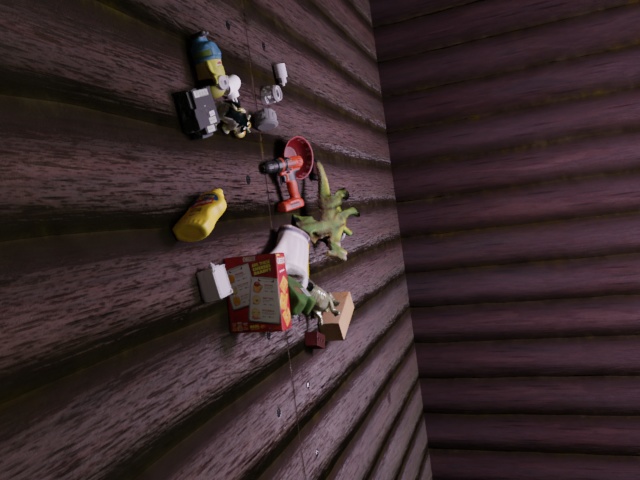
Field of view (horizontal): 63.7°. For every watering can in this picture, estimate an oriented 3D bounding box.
[{"bbox_3d":[-0.113,0.048,1.720,0.342,0.103,0.229,49,38,-55],"label":"watering can"}]

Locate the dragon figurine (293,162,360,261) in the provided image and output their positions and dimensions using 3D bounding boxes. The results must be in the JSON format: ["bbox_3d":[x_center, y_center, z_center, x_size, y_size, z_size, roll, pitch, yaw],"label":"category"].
[{"bbox_3d":[0.006,-0.099,1.971,0.245,0.120,0.414,-23,74,-33],"label":"dragon figurine"}]

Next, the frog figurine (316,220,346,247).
[{"bbox_3d":[0.045,-0.048,2.122,0.162,0.137,0.120,-56,152,-58],"label":"frog figurine"}]
